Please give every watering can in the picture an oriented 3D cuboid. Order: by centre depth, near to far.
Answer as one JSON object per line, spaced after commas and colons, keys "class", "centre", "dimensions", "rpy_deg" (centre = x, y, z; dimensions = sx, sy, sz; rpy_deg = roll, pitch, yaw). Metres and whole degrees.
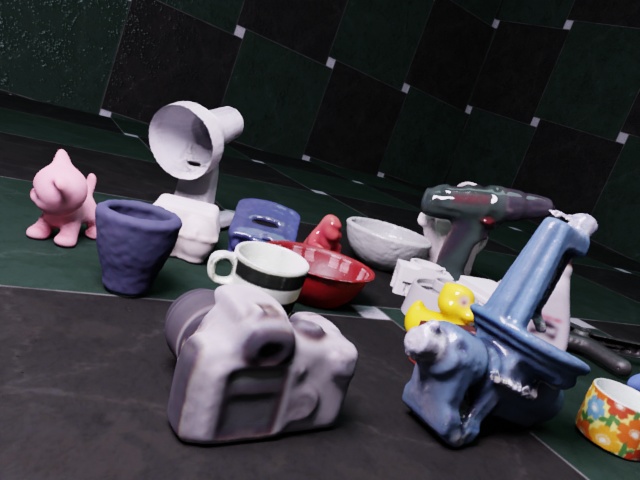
{"class": "watering can", "centre": [0.270, -0.021, 1.137], "dimensions": [0.100, 0.194, 0.173], "rpy_deg": [24, 15, 36]}

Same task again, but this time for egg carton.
{"class": "egg carton", "centre": [-0.200, -0.020, 0.840], "dimensions": [0.107, 0.069, 0.150], "rpy_deg": [13, 12, -12]}

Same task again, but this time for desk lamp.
{"class": "desk lamp", "centre": [-0.203, -0.129, 0.985], "dimensions": [0.117, 0.213, 0.204], "rpy_deg": [18, 12, 14]}

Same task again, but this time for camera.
{"class": "camera", "centre": [-0.060, 0.084, 0.471], "dimensions": [0.144, 0.101, 0.136], "rpy_deg": [7, 15, -36]}

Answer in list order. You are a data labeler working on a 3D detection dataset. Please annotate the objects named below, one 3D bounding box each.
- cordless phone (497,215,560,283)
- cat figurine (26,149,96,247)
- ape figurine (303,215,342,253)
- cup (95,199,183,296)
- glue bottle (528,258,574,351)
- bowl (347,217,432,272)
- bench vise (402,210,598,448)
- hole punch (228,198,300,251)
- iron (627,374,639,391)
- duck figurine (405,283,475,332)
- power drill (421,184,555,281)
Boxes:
{"class": "cordless phone", "centre": [0.381, 0.034, 1.047], "dimensions": [0.093, 0.185, 0.148], "rpy_deg": [21, 13, 27]}
{"class": "cat figurine", "centre": [-0.323, -0.056, 0.735], "dimensions": [0.067, 0.118, 0.128], "rpy_deg": [16, 12, 4]}
{"class": "ape figurine", "centre": [0.009, 0.003, 0.944], "dimensions": [0.078, 0.092, 0.075], "rpy_deg": [4, 16, -43]}
{"class": "cup", "centre": [-0.205, 0.009, 0.643], "dimensions": [0.091, 0.095, 0.118], "rpy_deg": [15, 12, -1]}
{"class": "glue bottle", "centre": [0.291, 0.085, 0.732], "dimensions": [0.078, 0.173, 0.037], "rpy_deg": [15, 12, 0]}
{"class": "bowl", "centre": [0.121, 0.015, 1.076], "dimensions": [0.167, 0.075, 0.167], "rpy_deg": [15, 12, -3]}
{"class": "bench vise", "centre": [0.179, 0.077, 0.516], "dimensions": [0.121, 0.220, 0.208], "rpy_deg": [25, 15, 38]}
{"class": "hole punch", "centre": [-0.085, -0.009, 0.884], "dimensions": [0.109, 0.091, 0.101], "rpy_deg": [14, 12, -6]}
{"class": "iron", "centre": [0.490, 0.182, 0.621], "dimensions": [0.257, 0.141, 0.119], "rpy_deg": [18, 12, 13]}
{"class": "duck figurine", "centre": [0.163, 0.095, 0.735], "dimensions": [0.104, 0.086, 0.078], "rpy_deg": [25, 15, 37]}
{"class": "power drill", "centre": [0.286, -0.004, 1.048], "dimensions": [0.229, 0.208, 0.076], "rpy_deg": [16, 12, 4]}
